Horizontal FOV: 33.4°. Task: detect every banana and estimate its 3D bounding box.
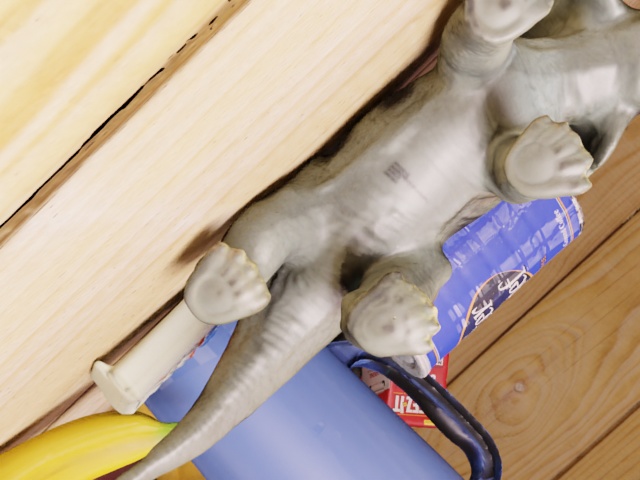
[{"bbox_3d":[-0.153,0.129,0.561,0.070,0.037,0.197,-16,-174,43],"label":"banana"}]

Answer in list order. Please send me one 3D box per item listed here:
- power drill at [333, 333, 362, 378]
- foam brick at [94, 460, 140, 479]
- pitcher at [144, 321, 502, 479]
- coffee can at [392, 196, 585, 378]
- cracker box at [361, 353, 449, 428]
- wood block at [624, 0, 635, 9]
[{"bbox_3d":[0.031,0.057,1.091,0.057,0.184,0.188,1,141,-17],"label":"power drill"},{"bbox_3d":[-0.164,0.188,0.858,0.051,0.078,0.053,-43,176,-27],"label":"foam brick"},{"bbox_3d":[-0.001,0.133,0.695,0.145,0.243,0.149,-44,175,16],"label":"pitcher"},{"bbox_3d":[0.081,0.004,0.679,0.140,0.103,0.103,-41,175,-9],"label":"coffee can"},{"bbox_3d":[0.082,0.085,1.135,0.164,0.072,0.214,168,-72,-73],"label":"cracker box"},{"bbox_3d":[0.212,-0.142,0.974,0.090,0.090,0.206,-42,175,-17],"label":"wood block"}]
